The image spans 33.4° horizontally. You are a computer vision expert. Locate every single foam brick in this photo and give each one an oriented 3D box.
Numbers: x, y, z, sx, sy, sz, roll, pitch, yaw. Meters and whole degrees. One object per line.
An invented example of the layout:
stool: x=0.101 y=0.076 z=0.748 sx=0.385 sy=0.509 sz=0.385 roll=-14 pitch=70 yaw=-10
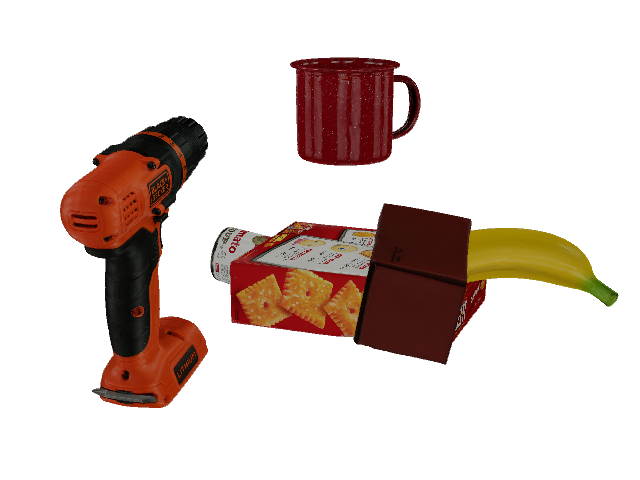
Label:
foam brick: x=0.051 y=0.021 z=0.584 sx=0.053 sy=0.051 sz=0.078 roll=12 pitch=27 yaw=5

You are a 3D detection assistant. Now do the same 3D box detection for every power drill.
power drill: x=-0.125 y=0.013 z=0.790 sx=0.057 sy=0.188 sz=0.184 roll=4 pitch=24 yaw=18

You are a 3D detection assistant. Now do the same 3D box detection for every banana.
banana: x=0.117 y=0.020 z=0.772 sx=0.197 sy=0.037 sz=0.070 roll=-3 pitch=35 yaw=-15

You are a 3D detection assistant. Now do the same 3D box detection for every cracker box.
cracker box: x=0.041 y=0.041 z=1.040 sx=0.214 sy=0.072 sz=0.164 roll=7 pitch=17 yaw=20

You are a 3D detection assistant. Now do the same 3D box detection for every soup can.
soup can: x=-0.070 y=0.027 z=1.267 sx=0.102 sy=0.068 sz=0.068 roll=14 pitch=5 yaw=20

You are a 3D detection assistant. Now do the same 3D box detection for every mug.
mug: x=0.032 y=-0.112 z=0.912 sx=0.117 sy=0.081 sz=0.093 roll=-7 pitch=17 yaw=-24
